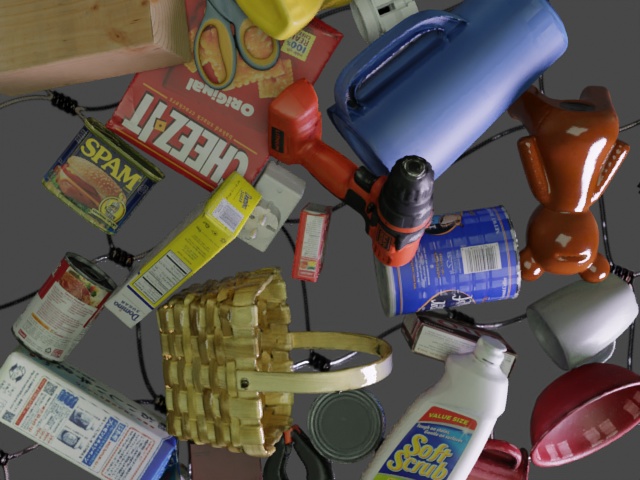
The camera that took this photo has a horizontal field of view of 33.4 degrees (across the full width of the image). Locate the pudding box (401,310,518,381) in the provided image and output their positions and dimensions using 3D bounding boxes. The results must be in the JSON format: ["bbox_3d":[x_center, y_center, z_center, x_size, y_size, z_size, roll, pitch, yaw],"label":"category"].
[{"bbox_3d":[0.150,0.112,1.165,0.113,0.090,0.039,17,97,-6],"label":"pudding box"}]

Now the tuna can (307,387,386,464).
[{"bbox_3d":[0.030,0.203,1.185,0.086,0.033,0.086,-1,84,9],"label":"tuna can"}]

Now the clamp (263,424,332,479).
[{"bbox_3d":[-0.031,0.297,1.190,0.120,0.039,0.171,-17,79,8],"label":"clamp"}]

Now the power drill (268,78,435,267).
[{"bbox_3d":[0.031,-0.070,1.027,0.057,0.184,0.188,-40,73,-20],"label":"power drill"}]

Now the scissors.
[{"bbox_3d":[-0.088,-0.251,1.060,0.096,0.016,0.202,0,98,-4],"label":"scissors"}]

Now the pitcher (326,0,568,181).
[{"bbox_3d":[0.130,-0.166,1.102,0.243,0.149,0.145,-42,89,-1],"label":"pitcher"}]

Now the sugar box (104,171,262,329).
[{"bbox_3d":[-0.140,0.012,1.094,0.048,0.093,0.176,42,123,-9],"label":"sugar box"}]

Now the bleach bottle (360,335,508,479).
[{"bbox_3d":[0.118,0.207,1.121,0.103,0.068,0.251,31,109,16],"label":"bleach bottle"}]

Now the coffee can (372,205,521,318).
[{"bbox_3d":[0.133,0.023,1.145,0.140,0.103,0.103,-8,98,-3],"label":"coffee can"}]

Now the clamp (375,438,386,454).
[{"bbox_3d":[0.075,0.349,1.219,0.164,0.036,0.210,-42,95,4],"label":"clamp"}]

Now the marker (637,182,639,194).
[{"bbox_3d":[0.389,-0.103,1.187,0.020,0.020,0.121,28,95,-8],"label":"marker"}]

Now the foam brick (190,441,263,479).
[{"bbox_3d":[-0.104,0.239,1.184,0.078,0.051,0.053,-4,97,-4],"label":"foam brick"}]

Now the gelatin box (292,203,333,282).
[{"bbox_3d":[-0.007,0.001,1.138,0.030,0.089,0.073,10,98,3],"label":"gelatin box"}]

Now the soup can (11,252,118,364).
[{"bbox_3d":[-0.273,0.073,1.141,0.068,0.068,0.102,37,95,-8],"label":"soup can"}]

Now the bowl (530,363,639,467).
[{"bbox_3d":[0.291,0.184,1.177,0.162,0.162,0.055,-28,56,0],"label":"bowl"}]

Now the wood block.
[{"bbox_3d":[-0.243,-0.209,1.054,0.206,0.090,0.090,-8,84,16],"label":"wood block"}]

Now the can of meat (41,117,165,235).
[{"bbox_3d":[-0.231,-0.066,1.131,0.102,0.057,0.084,39,96,-8],"label":"can of meat"}]

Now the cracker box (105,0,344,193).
[{"bbox_3d":[-0.100,-0.167,1.117,0.164,0.072,0.214,32,95,-7],"label":"cracker box"}]

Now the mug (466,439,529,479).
[{"bbox_3d":[0.181,0.258,1.181,0.081,0.093,0.117,18,138,-1],"label":"mug"}]

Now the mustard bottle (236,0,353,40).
[{"bbox_3d":[-0.004,-0.276,1.075,0.096,0.058,0.191,50,51,2],"label":"mustard bottle"}]
